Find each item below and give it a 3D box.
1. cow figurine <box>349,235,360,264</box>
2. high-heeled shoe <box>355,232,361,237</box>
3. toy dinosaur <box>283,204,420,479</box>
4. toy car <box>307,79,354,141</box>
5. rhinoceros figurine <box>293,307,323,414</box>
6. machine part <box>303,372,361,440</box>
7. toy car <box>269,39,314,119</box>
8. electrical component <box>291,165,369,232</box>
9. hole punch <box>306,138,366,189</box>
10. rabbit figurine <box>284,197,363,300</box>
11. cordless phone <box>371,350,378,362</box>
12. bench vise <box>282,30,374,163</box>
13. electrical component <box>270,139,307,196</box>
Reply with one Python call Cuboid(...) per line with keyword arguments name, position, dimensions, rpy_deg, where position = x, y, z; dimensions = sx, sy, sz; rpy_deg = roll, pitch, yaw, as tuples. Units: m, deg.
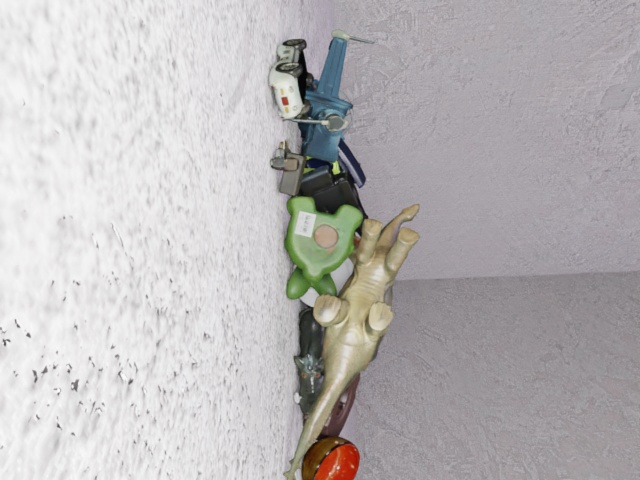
Cuboid(name="cow figurine", position=(0.040, 0.076, 1.058), dimensions=(0.127, 0.085, 0.195), rpy_deg=(134, -24, -64))
Cuboid(name="high-heeled shoe", position=(0.046, -0.086, 1.224), dimensions=(0.086, 0.145, 0.248), rpy_deg=(-26, 115, -85))
Cuboid(name="toy dinosaur", position=(0.054, 0.132, 0.812), dimensions=(0.471, 0.105, 0.198), rpy_deg=(-58, 163, -26))
Cuboid(name="toy car", position=(0.021, -0.280, 1.182), dimensions=(0.109, 0.103, 0.161), rpy_deg=(-117, -168, -46))
Cuboid(name="rhinoceros figurine", position=(-0.005, 0.210, 0.937), dimensions=(0.112, 0.073, 0.190), rpy_deg=(82, 7, -54))
Cuboid(name="machine part", position=(0.027, 0.303, 1.036), dimensions=(0.179, 0.056, 0.179), rpy_deg=(16, 90, -71))
Cuboid(name="toy car", position=(-0.045, -0.258, 0.850), dimensions=(0.202, 0.056, 0.073), rpy_deg=(-88, 166, -53))
Cuboid(name="electrical component", position=(0.013, -0.065, 0.965), dimensions=(0.058, 0.115, 0.134), rpy_deg=(-87, 152, -63))
Cuboid(name="hole punch", position=(0.044, -0.156, 1.113), dimensions=(0.142, 0.092, 0.116), rpy_deg=(53, 38, -14))
Cuboid(name="rabbit figurine", position=(0.000, 0.020, 0.881), dimensions=(0.170, 0.121, 0.159), rpy_deg=(119, -26, -79))
Cuboid(name="cordless phone", position=(0.056, 0.250, 1.152), dimensions=(0.089, 0.147, 0.184), rpy_deg=(-69, 154, -58))
Cuboid(name="bench vise", position=(0.012, -0.271, 0.997), dimensions=(0.224, 0.129, 0.240), rpy_deg=(-105, -151, -80))
Cuboid(name="electrical component", position=(-0.048, -0.109, 0.815), dimensions=(0.102, 0.045, 0.078), rpy_deg=(-67, 173, -74))
